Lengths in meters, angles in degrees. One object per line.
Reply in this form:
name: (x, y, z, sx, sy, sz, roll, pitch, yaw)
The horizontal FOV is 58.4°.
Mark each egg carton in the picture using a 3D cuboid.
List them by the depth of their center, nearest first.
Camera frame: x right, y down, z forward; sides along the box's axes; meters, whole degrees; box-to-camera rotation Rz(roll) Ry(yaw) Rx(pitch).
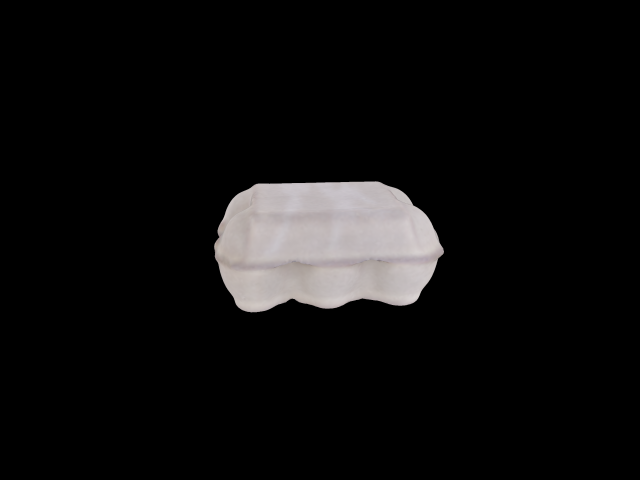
egg carton: (0.004, 0.001, 0.400, 0.150, 0.069, 0.107, -2, 19, -7)
